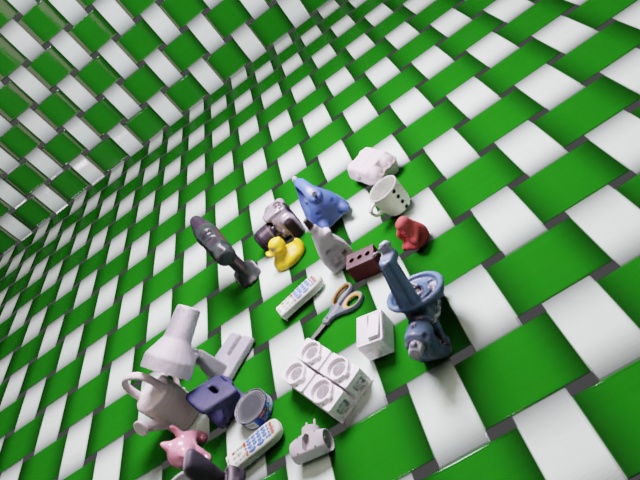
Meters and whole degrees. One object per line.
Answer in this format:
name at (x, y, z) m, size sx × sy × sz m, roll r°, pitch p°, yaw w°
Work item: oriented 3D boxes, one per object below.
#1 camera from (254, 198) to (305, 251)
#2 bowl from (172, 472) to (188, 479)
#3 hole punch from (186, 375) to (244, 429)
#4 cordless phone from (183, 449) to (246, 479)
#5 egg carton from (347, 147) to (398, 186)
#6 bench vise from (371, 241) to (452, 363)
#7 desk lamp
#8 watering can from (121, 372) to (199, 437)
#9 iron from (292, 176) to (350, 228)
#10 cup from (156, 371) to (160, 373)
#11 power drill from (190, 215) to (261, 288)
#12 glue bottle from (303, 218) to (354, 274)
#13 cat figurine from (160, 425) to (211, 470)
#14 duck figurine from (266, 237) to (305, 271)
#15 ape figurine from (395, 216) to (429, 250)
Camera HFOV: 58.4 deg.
camera at (-0.135, -0.045, 1.674) m, size 0.137 × 0.101 × 0.142 m, roll -40°, pitch 33°, yaw 2°
bowl at (-0.257, 0.550, 1.143) m, size 0.167 × 0.075 × 0.167 m, roll -27°, pitch 36°, yaw 22°
hole punch at (-0.242, 0.363, 1.327) m, size 0.108 × 0.091 × 0.101 m, roll 15°, pitch 63°, yaw 52°
cordless phone at (-0.199, 0.481, 1.062) m, size 0.094 × 0.186 × 0.147 m, roll -30°, pitch 35°, yaw 17°
egg carton at (0.145, -0.201, 1.596) m, size 0.107 × 0.070 × 0.149 m, roll -49°, pitch 34°, yaw -11°
bench vise at (0.179, 0.110, 1.069) m, size 0.121 × 0.220 × 0.207 m, roll -33°, pitch 34°, yaw 14°
desk lamp at (-0.300, 0.267, 1.384) m, size 0.117 × 0.214 × 0.203 m, roll 1°, pitch 52°, yaw 46°
watering can at (-0.387, 0.379, 1.361) m, size 0.101 × 0.195 × 0.172 m, roll -35°, pitch 34°, yaw 10°
iron at (-0.025, -0.124, 1.615) m, size 0.119 × 0.142 × 0.257 m, roll -44°, pitch 33°, yaw -3°
cup at (-0.392, 0.313, 1.533) m, size 0.091 × 0.095 × 0.118 m, roll 5°, pitch 55°, yaw 48°
power drill at (-0.270, 0.035, 1.622) m, size 0.075 × 0.209 × 0.228 m, roll -45°, pitch 33°, yaw -5°
glue bottle at (0.013, 0.005, 1.401) m, size 0.078 × 0.174 × 0.037 m, roll -41°, pitch 33°, yaw 1°
cat figurine at (-0.301, 0.456, 1.256) m, size 0.067 × 0.118 × 0.127 m, roll -42°, pitch 33°, yaw -1°
duck figurine at (-0.101, 0.025, 1.574) m, size 0.104 × 0.086 × 0.077 m, roll -39°, pitch 33°, yaw 4°
ape figurine at (0.203, -0.020, 1.309) m, size 0.076 × 0.092 × 0.077 m, roll -34°, pitch 34°, yaw 11°
